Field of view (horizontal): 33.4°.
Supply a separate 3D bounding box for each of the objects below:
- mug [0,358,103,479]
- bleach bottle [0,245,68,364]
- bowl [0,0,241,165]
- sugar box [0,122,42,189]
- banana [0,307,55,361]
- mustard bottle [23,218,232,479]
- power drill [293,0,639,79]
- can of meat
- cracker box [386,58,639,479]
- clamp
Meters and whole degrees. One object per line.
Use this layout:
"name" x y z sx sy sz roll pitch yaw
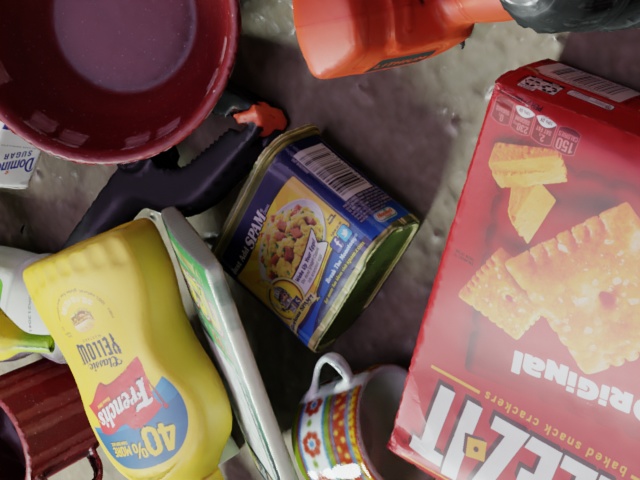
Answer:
"mug" -0.203 0.142 0.775 0.117 0.081 0.093 43 125 18
"bleach bottle" -0.251 0.053 0.795 0.251 0.067 0.102 6 104 33
"bowl" -0.119 -0.125 0.603 0.162 0.055 0.162 2 102 7
"sugar box" -0.198 -0.131 0.684 0.093 0.048 0.176 36 112 32
"banana" -0.238 0.012 0.735 0.037 0.069 0.198 93 154 -55
"mustard bottle" -0.105 0.089 0.645 0.096 0.058 0.191 -19 96 33
"power drill" 0.078 -0.105 0.441 0.188 0.184 0.057 2 106 46
"can of meat" -0.004 0.001 0.602 0.084 0.057 0.102 41 125 17
"cracker box" 0.135 0.044 0.503 0.164 0.071 0.214 28 120 27
"clamp" -0.113 -0.047 0.670 0.210 0.036 0.164 -1 91 34
